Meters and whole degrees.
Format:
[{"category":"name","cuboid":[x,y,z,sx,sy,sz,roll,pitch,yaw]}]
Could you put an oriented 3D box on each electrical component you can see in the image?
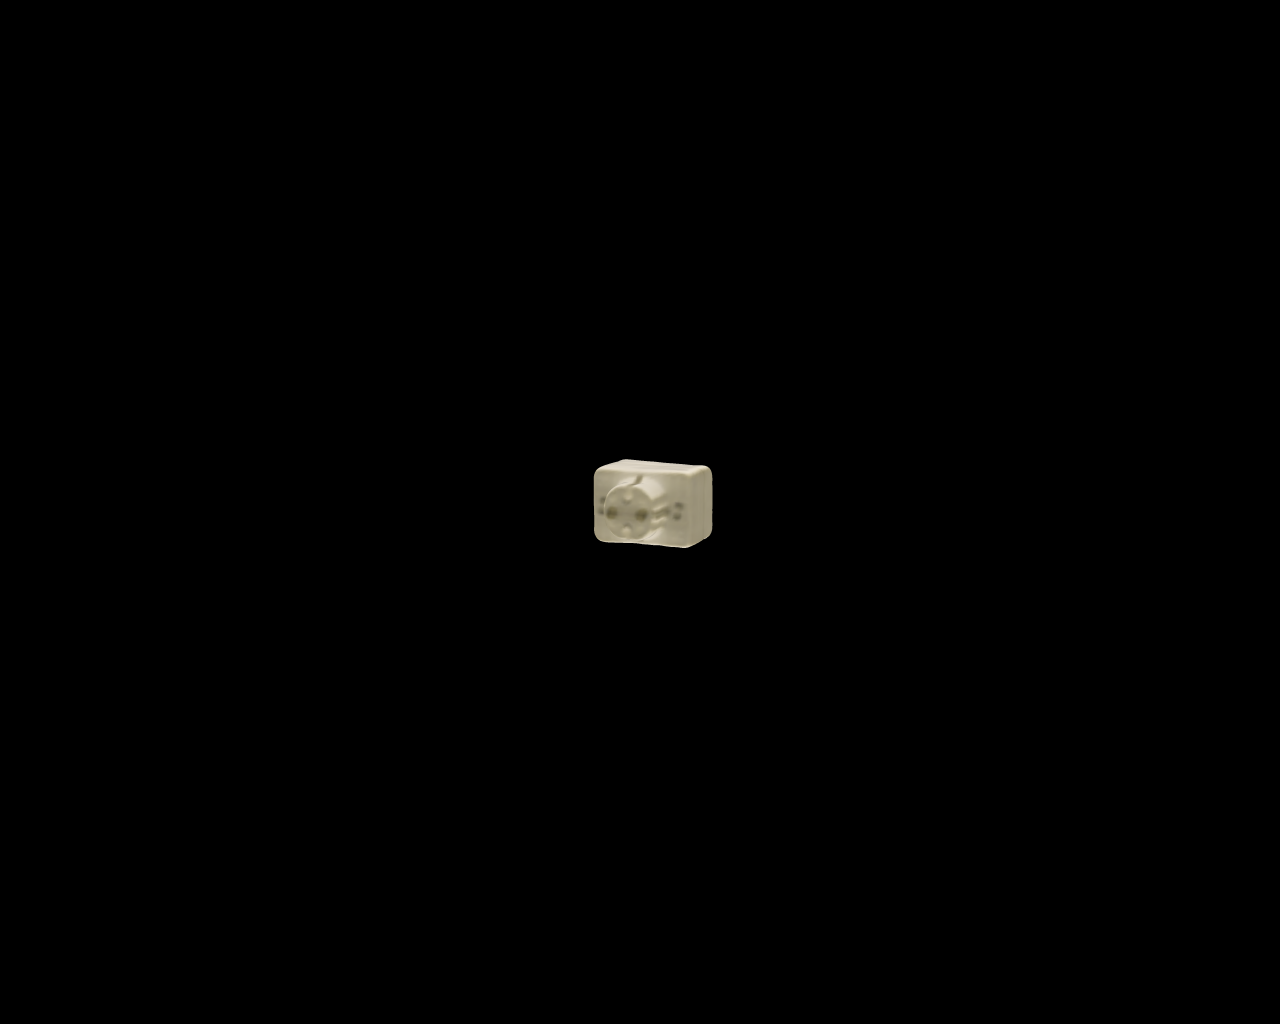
[{"category":"electrical component","cuboid":[0.001,-0.003,0.650,0.066,0.047,0.077,5,12,24]}]
